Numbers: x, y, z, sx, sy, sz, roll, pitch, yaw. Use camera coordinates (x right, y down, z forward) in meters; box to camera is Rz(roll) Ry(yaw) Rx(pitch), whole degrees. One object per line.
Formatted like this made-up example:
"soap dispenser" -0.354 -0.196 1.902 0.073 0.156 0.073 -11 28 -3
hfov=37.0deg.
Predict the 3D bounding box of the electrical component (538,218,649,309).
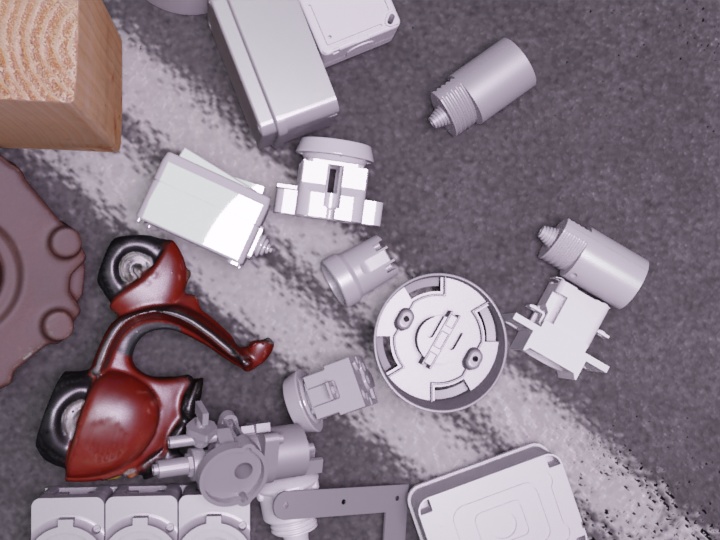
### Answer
"electrical component" 0.171 -0.009 0.809 0.081 0.043 0.043 30 86 -4

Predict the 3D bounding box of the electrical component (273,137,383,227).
"electrical component" -0.021 -0.065 0.786 0.078 0.058 0.057 8 90 -7

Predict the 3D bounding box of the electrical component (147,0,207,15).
"electrical component" -0.125 -0.246 0.779 0.108 0.060 0.108 0 89 -5

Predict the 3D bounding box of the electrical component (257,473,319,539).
"electrical component" -0.050 0.177 0.785 0.048 0.048 0.062 -10 96 -5

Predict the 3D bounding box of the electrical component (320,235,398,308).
"electrical component" 0.000 0.000 0.796 0.046 0.040 0.040 -30 91 -11

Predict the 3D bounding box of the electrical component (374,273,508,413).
"electrical component" 0.056 0.052 0.787 0.099 0.064 0.099 0 89 -5

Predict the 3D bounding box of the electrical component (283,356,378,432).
"electrical component" -0.023 0.090 0.783 0.055 0.066 0.048 -21 82 11

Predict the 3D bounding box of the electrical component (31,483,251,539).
"electrical component" -0.153 0.202 0.765 0.150 0.062 0.089 0 89 -5

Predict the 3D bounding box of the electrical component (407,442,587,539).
"electrical component" 0.099 0.182 0.791 0.113 0.057 0.078 -19 91 -6

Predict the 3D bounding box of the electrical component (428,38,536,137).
"electrical component" 0.086 -0.133 0.805 0.081 0.043 0.043 -36 92 -5

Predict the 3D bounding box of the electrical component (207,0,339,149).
"electrical component" -0.064 -0.150 0.774 0.057 0.078 0.113 -21 91 -8

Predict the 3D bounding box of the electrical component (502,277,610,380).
"electrical component" 0.151 0.043 0.808 0.081 0.042 0.063 30 83 -5

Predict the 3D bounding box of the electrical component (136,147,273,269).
"electrical component" -0.104 -0.042 0.776 0.096 0.062 0.061 25 87 -4

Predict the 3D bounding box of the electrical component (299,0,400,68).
"electrical component" -0.019 -0.204 0.788 0.062 0.061 0.096 -23 91 -5
